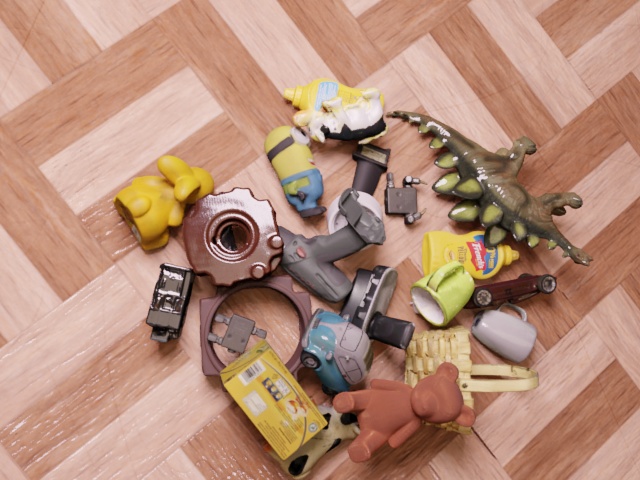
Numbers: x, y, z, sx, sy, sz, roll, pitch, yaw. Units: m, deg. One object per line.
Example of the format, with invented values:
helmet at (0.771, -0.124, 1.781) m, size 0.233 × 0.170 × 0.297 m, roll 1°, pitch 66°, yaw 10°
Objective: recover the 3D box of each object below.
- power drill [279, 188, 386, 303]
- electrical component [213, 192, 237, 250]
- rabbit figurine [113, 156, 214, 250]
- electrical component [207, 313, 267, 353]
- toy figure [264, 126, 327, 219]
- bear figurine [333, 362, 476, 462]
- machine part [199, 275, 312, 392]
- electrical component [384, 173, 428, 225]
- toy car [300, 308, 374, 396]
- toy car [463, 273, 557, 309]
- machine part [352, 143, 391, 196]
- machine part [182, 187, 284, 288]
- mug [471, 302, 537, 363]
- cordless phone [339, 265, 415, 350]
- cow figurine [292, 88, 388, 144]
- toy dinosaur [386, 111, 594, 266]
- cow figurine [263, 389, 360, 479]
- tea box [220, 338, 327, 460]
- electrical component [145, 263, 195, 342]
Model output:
power drill at (-0.002, -0.003, 0.958) m, size 0.232 × 0.086 × 0.207 m, roll 47°, pitch 120°, yaw -6°
electrical component at (-0.184, -0.025, 0.979) m, size 0.048 × 0.075 × 0.119 m, roll -15°, pitch 92°, yaw -11°
rabbit figurine at (-0.265, -0.084, 0.946) m, size 0.173 × 0.162 × 0.122 m, roll -28°, pitch 78°, yaw -28°
electrical component at (-0.140, 0.161, 0.911) m, size 0.094 × 0.021 × 0.063 m, roll 21°, pitch 82°, yaw -7°
toy figure at (-0.045, -0.127, 1.008) m, size 0.089 × 0.082 × 0.180 m, roll -16°, pitch 90°, yaw -11°
bear figurine at (0.142, 0.282, 0.889) m, size 0.196 × 0.132 × 0.120 m, roll -24°, pitch 75°, yaw 34°
machine part at (-0.114, 0.166, 0.969) m, size 0.201 × 0.087 × 0.201 m, roll -2°, pitch 85°, yaw -11°
electrical component at (0.168, -0.081, 1.056) m, size 0.078 × 0.045 × 0.102 m, roll 6°, pitch 85°, yaw -11°
toy car at (0.040, 0.199, 0.933) m, size 0.161 × 0.103 × 0.109 m, roll 65°, pitch 36°, yaw -27°
toy car at (0.366, 0.101, 1.052) m, size 0.202 × 0.089 × 0.053 m, roll -9°, pitch 87°, yaw -11°
machine part at (0.091, -0.124, 1.052) m, size 0.084 × 0.039 × 0.139 m, roll 17°, pitch 81°, yaw -15°
machine part at (-0.147, -0.004, 0.913) m, size 0.179 × 0.056 × 0.179 m, roll 0°, pitch 82°, yaw -2°
mug at (0.359, 0.170, 1.051) m, size 0.107 × 0.080 × 0.109 m, roll 25°, pitch 69°, yaw 0°
cordless phone at (0.122, 0.119, 0.958) m, size 0.088 × 0.184 × 0.146 m, roll 27°, pitch 81°, yaw -20°
cow figurine at (0.038, -0.214, 0.984) m, size 0.167 × 0.068 × 0.098 m, roll -16°, pitch 109°, yaw 0°
toy dinosaur at (0.330, -0.115, 1.038) m, size 0.198 × 0.105 × 0.472 m, roll -36°, pitch 73°, yaw -17°
cow figurine at (0.007, 0.347, 0.974) m, size 0.195 × 0.085 × 0.127 m, roll -41°, pitch 86°, yaw -13°
tea box at (-0.077, 0.262, 0.889) m, size 0.098 × 0.068 × 0.169 m, roll -35°, pitch 104°, yaw -11°
electrical component at (-0.260, 0.109, 0.935) m, size 0.058 × 0.115 × 0.134 m, roll 13°, pitch 82°, yaw -6°
